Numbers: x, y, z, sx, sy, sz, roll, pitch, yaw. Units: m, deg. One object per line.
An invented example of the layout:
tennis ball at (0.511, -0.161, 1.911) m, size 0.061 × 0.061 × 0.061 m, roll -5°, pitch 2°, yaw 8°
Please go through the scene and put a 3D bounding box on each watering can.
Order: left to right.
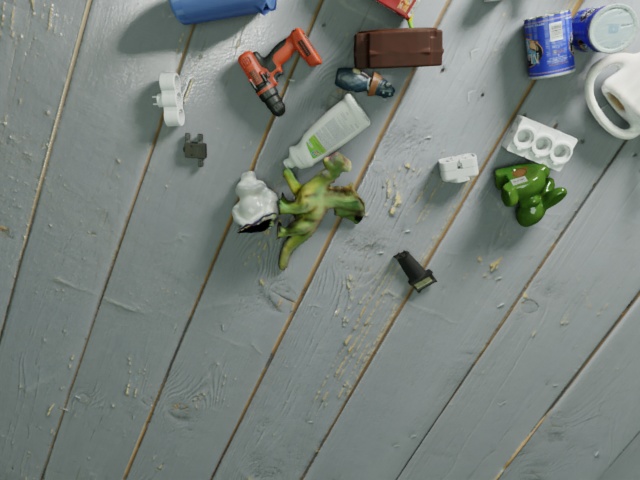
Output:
watering can at (0.799, -0.325, 1.239) m, size 0.346 × 0.105 × 0.222 m, roll 43°, pitch 107°, yaw -9°

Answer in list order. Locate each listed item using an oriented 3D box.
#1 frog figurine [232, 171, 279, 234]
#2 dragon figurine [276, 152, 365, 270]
frog figurine at (-0.186, -0.104, 1.427) m, size 0.136 × 0.122 × 0.162 m, roll -29°, pitch 69°, yaw 23°
dragon figurine at (0.004, -0.071, 1.407) m, size 0.243 × 0.125 × 0.400 m, roll 1°, pitch 130°, yaw -4°
